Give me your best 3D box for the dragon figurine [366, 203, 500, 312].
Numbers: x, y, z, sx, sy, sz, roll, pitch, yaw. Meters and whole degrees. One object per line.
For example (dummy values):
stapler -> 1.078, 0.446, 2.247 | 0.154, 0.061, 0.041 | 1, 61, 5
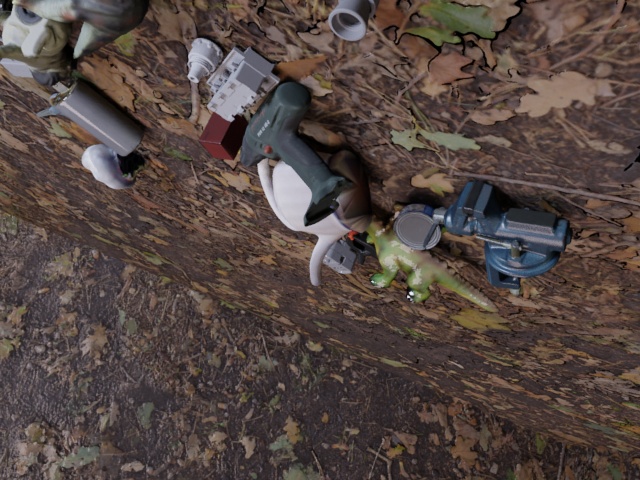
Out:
dragon figurine -> 0.208, 0.020, 1.042 | 0.411, 0.125, 0.237 | 20, 150, 5

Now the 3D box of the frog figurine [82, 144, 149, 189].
frog figurine -> -0.514, -0.180, 1.245 | 0.159, 0.124, 0.136 | -5, 167, 29

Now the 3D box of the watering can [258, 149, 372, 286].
watering can -> 0.003, -0.049, 0.974 | 0.224, 0.106, 0.342 | 1, 124, 41
